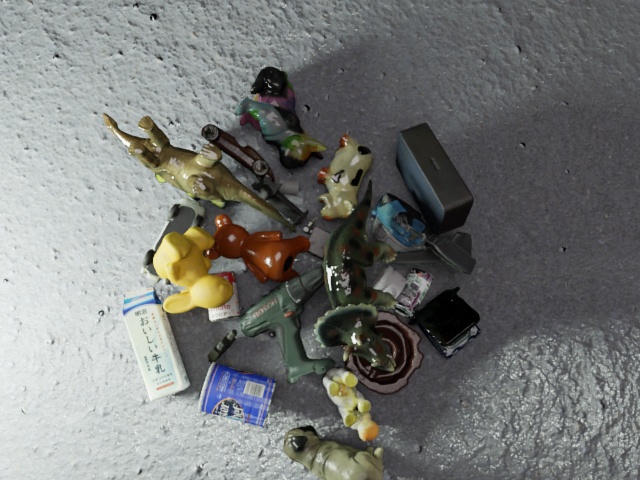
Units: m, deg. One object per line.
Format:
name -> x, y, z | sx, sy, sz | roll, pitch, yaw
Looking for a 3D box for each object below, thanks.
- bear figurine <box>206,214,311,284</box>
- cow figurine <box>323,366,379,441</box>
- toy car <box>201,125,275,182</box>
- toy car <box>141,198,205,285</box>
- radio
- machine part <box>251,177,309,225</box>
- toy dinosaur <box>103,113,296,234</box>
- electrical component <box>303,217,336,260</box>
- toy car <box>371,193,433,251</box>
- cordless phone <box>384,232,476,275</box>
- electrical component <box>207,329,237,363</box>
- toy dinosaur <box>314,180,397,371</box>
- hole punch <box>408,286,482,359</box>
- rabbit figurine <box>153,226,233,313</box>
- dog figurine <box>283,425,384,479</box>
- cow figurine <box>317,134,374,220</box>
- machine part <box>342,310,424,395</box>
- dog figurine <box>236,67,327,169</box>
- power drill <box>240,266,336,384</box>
bear figurine -> -0.142, 0.022, 1.185 | 0.196, 0.132, 0.120 | 19, 98, 25
cow figurine -> 0.062, 0.348, 1.148 | 0.068, 0.098, 0.167 | -30, 102, -13
toy car -> -0.182, -0.197, 1.220 | 0.202, 0.089, 0.053 | 34, 84, 4
toy car -> -0.325, 0.003, 1.195 | 0.073, 0.056, 0.201 | 27, 81, -5
radio -> 0.246, -0.131, 1.185 | 0.073, 0.131, 0.230 | -19, 62, -6
machine part -> -0.087, -0.087, 1.208 | 0.138, 0.084, 0.039 | 42, 57, -20
toy dinosaur -> -0.251, -0.136, 1.149 | 0.471, 0.198, 0.105 | 31, 80, -5
electrical component -> -0.002, -0.002, 1.219 | 0.102, 0.045, 0.078 | 34, 79, 3
toy car -> 0.173, -0.028, 1.195 | 0.109, 0.162, 0.103 | 28, 111, -27
cordless phone -> 0.234, 0.035, 1.178 | 0.184, 0.146, 0.088 | -5, 94, 1
electrical component -> -0.211, 0.230, 1.158 | 0.021, 0.094, 0.063 | 41, 43, 5
toy dinosaur -> 0.063, 0.061, 1.079 | 0.131, 0.192, 0.404 | -14, 76, 30
hole punch -> 0.285, 0.187, 1.191 | 0.142, 0.092, 0.116 | -37, 48, -5
rabbit figurine -> -0.260, 0.080, 1.101 | 0.173, 0.122, 0.162 | 40, 105, 7
dog figurine -> 0.020, 0.449, 1.084 | 0.190, 0.172, 0.121 | 22, 69, -7
cow figurine -> 0.059, -0.130, 1.229 | 0.127, 0.085, 0.195 | 29, 79, 8
machine part -> 0.136, 0.245, 1.180 | 0.179, 0.056, 0.179 | 1, 81, -3
dog figurine -> -0.071, -0.271, 1.235 | 0.219, 0.108, 0.191 | 31, 77, -2
power drill -> -0.045, 0.188, 1.138 | 0.232, 0.086, 0.207 | -26, 95, 16
